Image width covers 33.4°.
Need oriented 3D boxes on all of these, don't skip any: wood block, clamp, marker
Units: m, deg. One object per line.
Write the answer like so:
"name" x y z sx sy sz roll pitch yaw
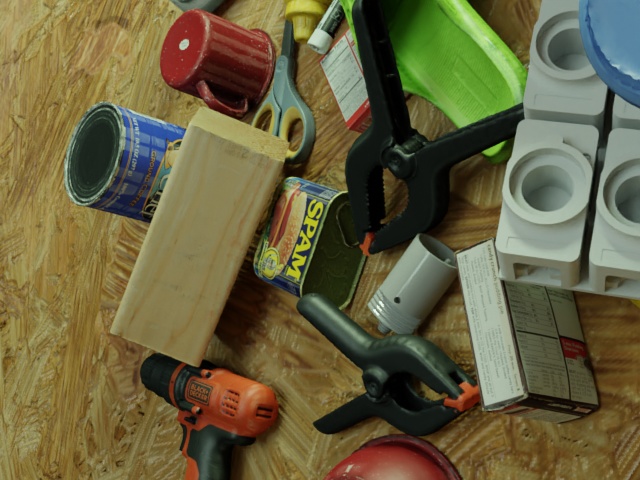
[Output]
"wood block" -0.108 -0.005 0.968 0.091 0.090 0.206 -85 18 -73
"clamp" 0.048 0.116 0.825 0.172 0.039 0.120 19 124 42
"marker" 0.027 -0.222 0.955 0.020 0.020 0.121 24 82 49
"clamp" 0.076 -0.065 0.811 0.165 0.036 0.210 33 133 26

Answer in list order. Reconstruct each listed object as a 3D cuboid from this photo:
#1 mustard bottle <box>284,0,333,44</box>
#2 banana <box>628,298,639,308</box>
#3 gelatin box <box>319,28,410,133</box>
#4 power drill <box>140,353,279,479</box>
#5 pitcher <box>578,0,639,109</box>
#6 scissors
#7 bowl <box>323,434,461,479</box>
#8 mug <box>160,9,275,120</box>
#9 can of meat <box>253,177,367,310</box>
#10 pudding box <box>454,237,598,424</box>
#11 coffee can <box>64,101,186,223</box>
"mustard bottle" -0.003 -0.276 0.994 0.096 0.058 0.191 1 79 34
"banana" 0.209 -0.016 0.701 0.070 0.037 0.198 -27 58 12
"gelatin box" 0.043 -0.147 0.927 0.073 0.030 0.089 -45 48 31
"power drill" -0.125 0.203 0.985 0.185 0.057 0.187 10 86 49
"pitcher" 0.231 -0.087 0.538 0.145 0.242 0.149 -11 77 44
"scissors" -0.023 -0.155 1.012 0.096 0.016 0.202 20 94 47
"bowl" 0.038 0.224 0.800 0.162 0.055 0.162 -18 65 44
"mug" -0.102 -0.168 1.054 0.093 0.081 0.117 -35 54 36
"can of meat" -0.006 0.001 0.916 0.084 0.057 0.102 22 95 52
"pudding box" 0.138 0.061 0.712 0.039 0.089 0.113 -29 58 38
"coffee can" -0.163 -0.067 1.046 0.103 0.140 0.103 -17 66 44
